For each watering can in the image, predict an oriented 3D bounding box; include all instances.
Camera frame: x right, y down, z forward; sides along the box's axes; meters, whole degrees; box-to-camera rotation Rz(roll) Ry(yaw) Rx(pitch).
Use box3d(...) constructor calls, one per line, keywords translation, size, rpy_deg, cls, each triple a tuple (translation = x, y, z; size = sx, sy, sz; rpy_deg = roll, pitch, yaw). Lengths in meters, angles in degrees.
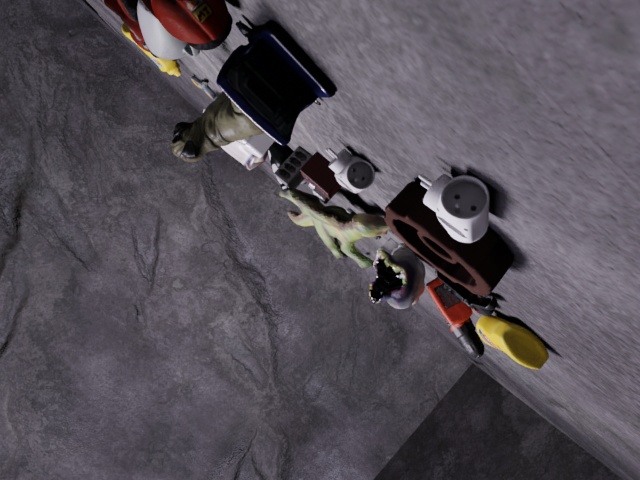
box3d(translation=(-0.252, -0.306, 1.538), size=(0.223, 0.104, 0.348), rpy_deg=(41, -3, -9), cls="watering can")

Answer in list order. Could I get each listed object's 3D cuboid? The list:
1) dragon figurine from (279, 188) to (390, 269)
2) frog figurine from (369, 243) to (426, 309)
box3d(translation=(0.004, -0.059, 1.164), size=(0.413, 0.123, 0.239), rpy_deg=(18, -17, 41), cls="dragon figurine")
box3d(translation=(0.188, 0.074, 1.121), size=(0.122, 0.137, 0.160), rpy_deg=(-9, -1, 39), cls="frog figurine")
